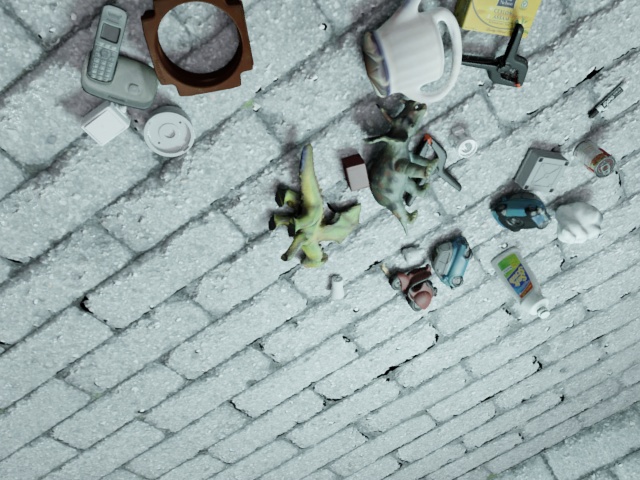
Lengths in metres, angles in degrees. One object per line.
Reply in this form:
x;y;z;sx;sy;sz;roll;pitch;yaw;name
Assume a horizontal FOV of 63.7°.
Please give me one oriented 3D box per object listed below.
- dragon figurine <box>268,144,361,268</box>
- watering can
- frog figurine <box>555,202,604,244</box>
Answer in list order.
0.004;-0.069;1.381;0.243;0.124;0.401;-4;130;-34;dragon figurine
0.196;-0.452;1.129;0.224;0.106;0.340;-20;124;-1;watering can
0.762;-0.052;1.537;0.160;0.140;0.120;-4;135;-42;frog figurine
